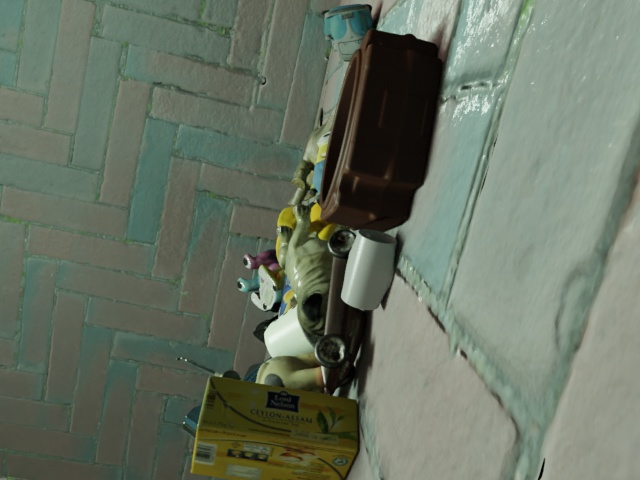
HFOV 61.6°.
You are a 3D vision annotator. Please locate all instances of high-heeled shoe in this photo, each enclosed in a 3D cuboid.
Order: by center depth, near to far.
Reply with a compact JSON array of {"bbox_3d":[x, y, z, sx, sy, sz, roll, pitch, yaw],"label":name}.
[{"bbox_3d":[-0.068,0.177,1.173,0.145,0.086,0.248,-55,-11,-19],"label":"high-heeled shoe"}]

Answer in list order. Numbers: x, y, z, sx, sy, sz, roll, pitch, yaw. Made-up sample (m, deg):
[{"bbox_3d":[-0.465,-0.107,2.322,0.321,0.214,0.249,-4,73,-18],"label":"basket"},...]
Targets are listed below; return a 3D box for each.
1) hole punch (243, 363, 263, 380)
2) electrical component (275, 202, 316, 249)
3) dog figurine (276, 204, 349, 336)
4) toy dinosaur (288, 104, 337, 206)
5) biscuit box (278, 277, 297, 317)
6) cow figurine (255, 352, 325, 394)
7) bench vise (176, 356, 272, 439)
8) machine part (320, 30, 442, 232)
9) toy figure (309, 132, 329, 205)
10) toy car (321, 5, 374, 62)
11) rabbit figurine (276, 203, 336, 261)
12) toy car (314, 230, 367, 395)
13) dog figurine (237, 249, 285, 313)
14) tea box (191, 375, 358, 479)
[{"bbox_3d":[-0.103,0.330,1.171,0.142,0.116,0.092,-56,-46,-67],"label":"hole punch"},{"bbox_3d":[-0.033,-0.023,1.210,0.134,0.058,0.115,-42,-7,-21],"label":"electrical component"},{"bbox_3d":[-0.014,0.067,0.802,0.172,0.121,0.190,103,172,-59],"label":"dog figurine"},{"bbox_3d":[0.007,-0.194,1.201,0.471,0.105,0.198,129,156,-68],"label":"toy dinosaur"},{"bbox_3d":[-0.040,0.119,1.129,0.203,0.059,0.062,-85,-29,-45],"label":"biscuit box"},{"bbox_3d":[-0.048,0.245,0.704,0.085,0.127,0.194,-87,-4,-74],"label":"cow figurine"},{"bbox_3d":[-0.118,0.254,0.873,0.240,0.129,0.223,-39,-43,-46],"label":"bench vise"},{"bbox_3d":[0.059,-0.116,0.615,0.201,0.087,0.201,140,141,-83],"label":"machine part"},{"bbox_3d":[0.025,-0.126,0.994,0.089,0.082,0.180,111,167,-52],"label":"toy figure"},{"bbox_3d":[0.062,-0.435,1.153,0.161,0.109,0.102,-50,-46,-84],"label":"toy car"},{"bbox_3d":[-0.002,-0.003,0.998,0.173,0.122,0.162,-64,-17,-49],"label":"rabbit figurine"},{"bbox_3d":[0.031,0.083,0.647,0.089,0.053,0.202,80,-166,-57],"label":"toy car"},{"bbox_3d":[-0.075,0.074,1.293,0.192,0.219,0.108,35,127,36],"label":"dog figurine"},{"bbox_3d":[-0.050,0.217,0.596,0.068,0.170,0.098,-88,13,-52],"label":"tea box"}]
